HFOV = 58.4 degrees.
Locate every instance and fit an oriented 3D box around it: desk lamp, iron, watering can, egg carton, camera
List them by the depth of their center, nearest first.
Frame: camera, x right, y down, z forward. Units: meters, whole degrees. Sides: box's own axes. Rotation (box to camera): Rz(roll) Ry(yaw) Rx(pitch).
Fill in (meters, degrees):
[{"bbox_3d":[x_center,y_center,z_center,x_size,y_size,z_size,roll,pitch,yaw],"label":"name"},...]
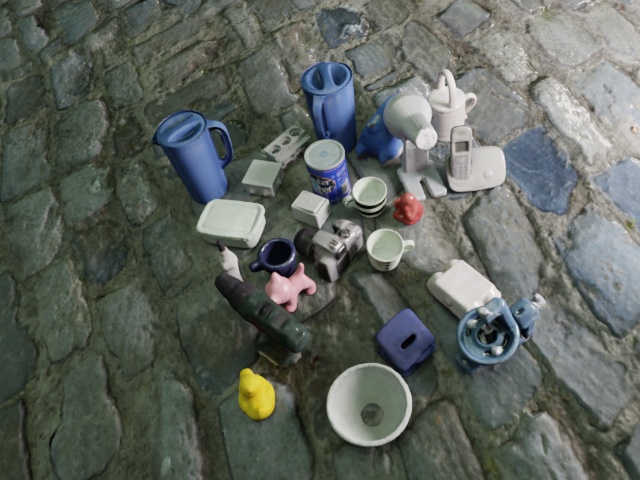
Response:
[{"bbox_3d":[0.313,0.113,1.256,0.107,0.069,0.150,-38,56,-16],"label":"egg carton"},{"bbox_3d":[0.013,0.005,1.373,0.136,0.101,0.143,26,63,26],"label":"camera"},{"bbox_3d":[0.243,-0.239,1.436,0.118,0.214,0.203,-17,53,-1],"label":"desk lamp"},{"bbox_3d":[0.328,-0.360,1.520,0.173,0.194,0.100,-33,55,-13],"label":"watering can"},{"bbox_3d":[0.195,-0.336,1.561,0.118,0.142,0.259,23,62,25],"label":"iron"}]

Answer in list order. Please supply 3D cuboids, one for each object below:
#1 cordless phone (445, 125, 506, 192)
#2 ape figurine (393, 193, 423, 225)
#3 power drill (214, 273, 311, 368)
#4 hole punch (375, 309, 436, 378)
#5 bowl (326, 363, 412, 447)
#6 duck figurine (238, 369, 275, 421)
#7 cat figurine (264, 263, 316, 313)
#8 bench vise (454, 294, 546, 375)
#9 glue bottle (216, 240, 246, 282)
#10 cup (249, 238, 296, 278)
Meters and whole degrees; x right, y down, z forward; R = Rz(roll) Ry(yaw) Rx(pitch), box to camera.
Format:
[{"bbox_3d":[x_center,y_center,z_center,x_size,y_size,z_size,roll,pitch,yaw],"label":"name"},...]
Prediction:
[{"bbox_3d":[0.382,-0.209,1.405,0.147,0.185,0.094,-9,53,4],"label":"cordless phone"},{"bbox_3d":[0.215,-0.083,1.404,0.076,0.092,0.077,-10,53,4],"label":"ape figurine"},{"bbox_3d":[-0.112,0.179,1.203,0.228,0.209,0.076,28,64,27],"label":"power drill"},{"bbox_3d":[0.181,0.213,1.195,0.109,0.091,0.100,-39,57,-17],"label":"hole punch"},{"bbox_3d":[0.099,0.335,1.132,0.167,0.075,0.167,-5,54,7],"label":"bowl"},{"bbox_3d":[-0.138,0.315,1.185,0.077,0.086,0.104,-23,53,-6],"label":"duck figurine"},{"bbox_3d":[-0.076,0.105,1.307,0.067,0.118,0.128,34,67,30],"label":"cat figurine"},{"bbox_3d":[0.349,0.152,1.126,0.121,0.220,0.208,31,65,29],"label":"bench vise"},{"bbox_3d":[-0.210,0.056,1.334,0.037,0.173,0.078,-19,53,-3],"label":"glue bottle"},{"bbox_3d":[-0.106,0.062,1.359,0.118,0.095,0.091,-26,54,-9],"label":"cup"}]
